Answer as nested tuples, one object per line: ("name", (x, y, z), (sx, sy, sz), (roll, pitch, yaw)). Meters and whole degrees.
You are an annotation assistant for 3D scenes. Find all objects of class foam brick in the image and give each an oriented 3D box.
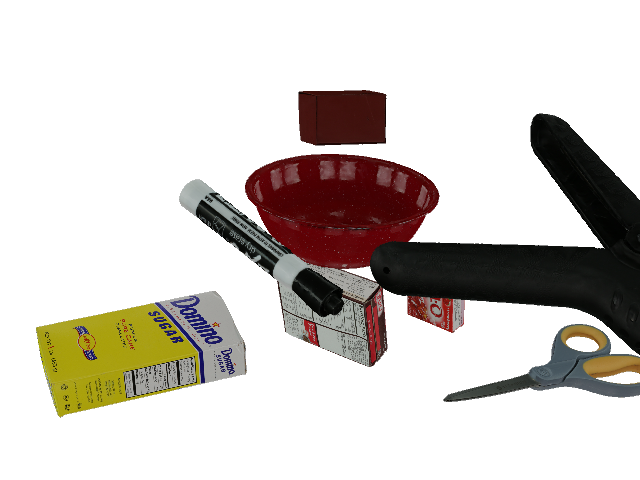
("foam brick", (0.022, -0.125, 1.082), (0.078, 0.051, 0.053), (-3, 13, -19))

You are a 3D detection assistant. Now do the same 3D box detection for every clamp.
("clamp", (0.139, 0.016, 0.496), (0.164, 0.036, 0.210), (-32, 49, -33))

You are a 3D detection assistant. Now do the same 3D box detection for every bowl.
("bowl", (0.017, -0.020, 0.894), (0.162, 0.055, 0.162), (2, 24, -1))

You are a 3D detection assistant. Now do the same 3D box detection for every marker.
("marker", (-0.033, 0.004, 0.590), (0.121, 0.020, 0.020), (37, 20, 28))

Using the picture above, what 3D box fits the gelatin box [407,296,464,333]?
("gelatin box", (0.146, 0.064, 1.355), (0.073, 0.089, 0.030), (21, 35, 38))

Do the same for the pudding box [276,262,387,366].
("pudding box", (0.012, 0.070, 1.091), (0.114, 0.090, 0.039), (18, 44, 28))

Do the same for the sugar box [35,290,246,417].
("sugar box", (-0.165, 0.101, 0.983), (0.176, 0.048, 0.093), (-14, 35, -17))

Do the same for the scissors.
("scissors", (0.179, 0.100, 0.874), (0.201, 0.016, 0.096), (2, 30, -17))
